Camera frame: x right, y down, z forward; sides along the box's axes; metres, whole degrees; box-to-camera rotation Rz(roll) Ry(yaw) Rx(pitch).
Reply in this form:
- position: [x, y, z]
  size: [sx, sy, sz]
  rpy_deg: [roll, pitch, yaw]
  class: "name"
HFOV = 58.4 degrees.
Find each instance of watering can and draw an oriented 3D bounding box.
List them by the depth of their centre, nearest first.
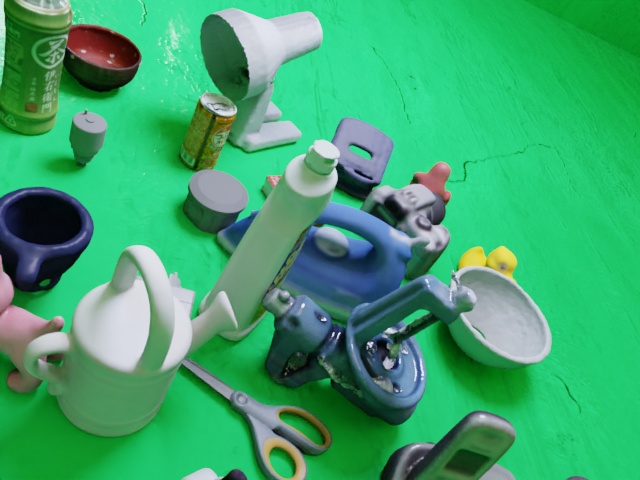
- position: [-0.159, 0.081, 0.504]
  size: [0.101, 0.194, 0.173]
  rpy_deg: [44, 41, 14]
  class: "watering can"

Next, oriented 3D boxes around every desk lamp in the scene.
- position: [-0.092, -0.248, 0.872]
  size: [0.204, 0.213, 0.117]
  rpy_deg: [-22, 63, -45]
  class: "desk lamp"

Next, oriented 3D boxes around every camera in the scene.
- position: [0.155, -0.032, 0.902]
  size: [0.137, 0.100, 0.143]
  rpy_deg: [-19, 61, -44]
  class: "camera"

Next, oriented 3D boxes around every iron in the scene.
- position: [0.007, 0.003, 0.736]
  size: [0.259, 0.141, 0.118]
  rpy_deg: [22, 40, -12]
  class: "iron"

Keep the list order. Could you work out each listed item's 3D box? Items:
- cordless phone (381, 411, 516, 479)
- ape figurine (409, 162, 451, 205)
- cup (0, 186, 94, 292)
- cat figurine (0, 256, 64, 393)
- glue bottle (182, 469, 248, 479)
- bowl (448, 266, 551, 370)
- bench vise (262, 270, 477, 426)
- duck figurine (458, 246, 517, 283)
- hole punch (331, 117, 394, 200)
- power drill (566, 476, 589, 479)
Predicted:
- position: [0.149, 0.236, 0.555]
  size: [0.148, 0.185, 0.094]
  rpy_deg: [19, 41, -16]
  class: "cordless phone"
- position: [0.199, -0.098, 1.006]
  size: [0.077, 0.092, 0.076]
  rpy_deg: [46, 41, 16]
  class: "ape figurine"
- position: [-0.280, 0.018, 0.566]
  size: [0.092, 0.095, 0.117]
  rpy_deg: [13, 43, -22]
  class: "cup"
- position: [-0.284, 0.061, 0.501]
  size: [0.128, 0.117, 0.067]
  rpy_deg: [27, 39, -7]
  class: "cat figurine"
- position: [-0.089, 0.211, 0.433]
  size: [0.037, 0.173, 0.078]
  rpy_deg: [-14, 57, -41]
  class: "glue bottle"
- position: [0.240, 0.122, 0.820]
  size: [0.168, 0.074, 0.167]
  rpy_deg: [18, 41, -17]
  class: "bowl"
- position: [0.046, 0.103, 0.597]
  size: [0.208, 0.219, 0.121]
  rpy_deg: [16, 42, -19]
  class: "bench vise"
- position: [0.274, 0.045, 0.913]
  size: [0.078, 0.086, 0.104]
  rpy_deg: [6, 46, -28]
  class: "duck figurine"
- position: [0.063, -0.136, 0.956]
  size: [0.109, 0.091, 0.101]
  rpy_deg: [25, 40, -10]
  class: "hole punch"
- position: [0.256, 0.323, 0.518]
  size: [0.229, 0.208, 0.076]
  rpy_deg: [33, 39, 1]
  class: "power drill"
